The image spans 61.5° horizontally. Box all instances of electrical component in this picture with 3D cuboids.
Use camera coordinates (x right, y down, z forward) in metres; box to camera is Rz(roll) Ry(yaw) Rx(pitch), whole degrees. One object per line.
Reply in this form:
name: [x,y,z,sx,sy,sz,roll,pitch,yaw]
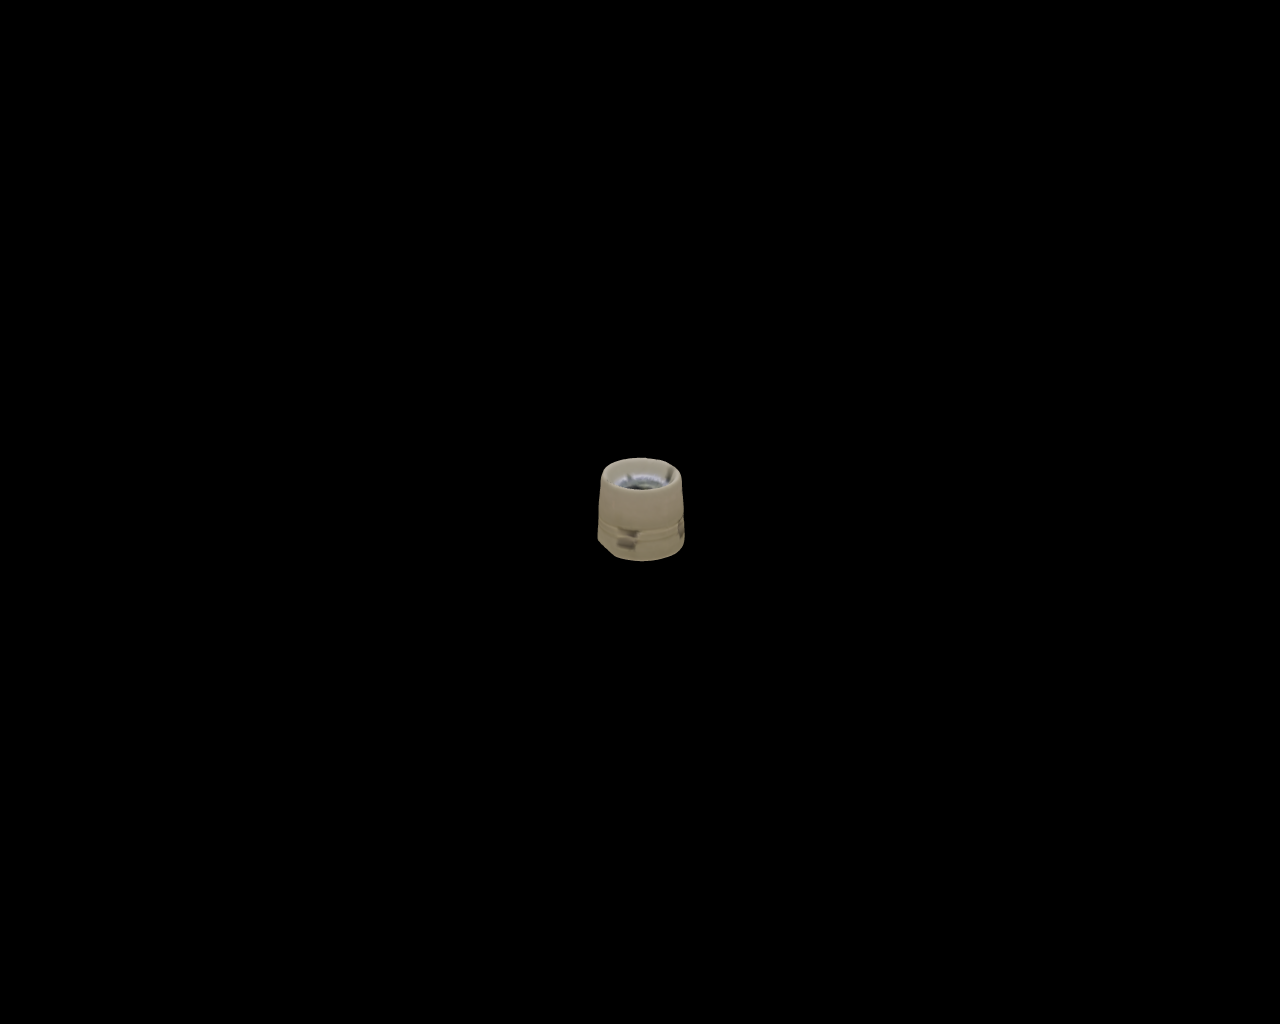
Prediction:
electrical component: [0.001,-0.003,0.650,0.055,0.047,0.055,0,27,0]
